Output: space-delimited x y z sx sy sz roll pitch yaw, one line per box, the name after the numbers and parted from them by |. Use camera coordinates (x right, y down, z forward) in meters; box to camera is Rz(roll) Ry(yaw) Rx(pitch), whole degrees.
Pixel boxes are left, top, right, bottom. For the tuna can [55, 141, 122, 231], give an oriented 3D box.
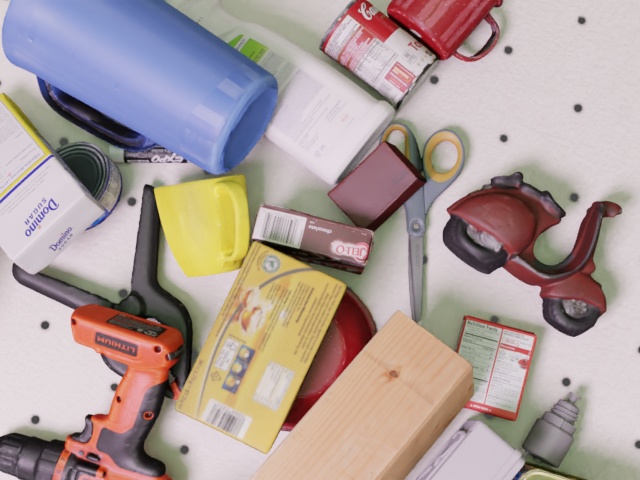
-0.238 -0.052 1.046 0.086 0.033 0.086 -9 62 17 | tuna can

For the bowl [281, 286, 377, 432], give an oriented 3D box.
-0.021 0.107 1.035 0.162 0.055 0.162 0 83 0 | bowl

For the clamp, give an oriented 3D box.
-0.197 0.069 1.047 0.164 0.036 0.210 -25 81 -1 | clamp

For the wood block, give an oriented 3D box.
0.041 0.179 0.971 0.091 0.090 0.206 36 74 23 | wood block

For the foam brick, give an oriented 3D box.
0.057 -0.051 1.045 0.078 0.051 0.053 -43 79 11 | foam brick

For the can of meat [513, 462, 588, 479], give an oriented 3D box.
0.222 0.247 1.005 0.102 0.084 0.057 16 83 1 | can of meat

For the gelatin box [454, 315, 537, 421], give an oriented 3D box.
0.166 0.125 1.047 0.073 0.030 0.089 15 84 3 | gelatin box

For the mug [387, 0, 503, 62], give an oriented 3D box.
0.129 -0.227 1.066 0.117 0.093 0.081 41 89 -21 | mug

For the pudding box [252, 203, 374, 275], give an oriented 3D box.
-0.007 0.001 1.030 0.113 0.090 0.039 16 81 2 | pudding box

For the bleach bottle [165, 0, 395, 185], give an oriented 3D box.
-0.053 -0.168 1.062 0.251 0.068 0.102 40 96 6 | bleach bottle

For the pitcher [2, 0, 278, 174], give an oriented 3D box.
-0.168 -0.158 1.008 0.243 0.149 0.145 33 85 10 | pitcher

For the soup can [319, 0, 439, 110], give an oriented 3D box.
0.059 -0.186 1.064 0.102 0.068 0.068 39 84 3 | soup can

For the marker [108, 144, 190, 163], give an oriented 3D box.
-0.151 -0.086 1.075 0.121 0.020 0.020 1 83 -1 | marker

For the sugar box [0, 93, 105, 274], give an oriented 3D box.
-0.289 -0.056 1.021 0.093 0.048 0.176 -43 61 -2 | sugar box

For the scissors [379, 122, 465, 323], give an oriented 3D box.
0.113 -0.025 1.070 0.096 0.016 0.202 -15 83 3 | scissors

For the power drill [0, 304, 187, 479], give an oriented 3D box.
-0.212 0.160 1.004 0.184 0.057 0.188 15 103 6 | power drill
